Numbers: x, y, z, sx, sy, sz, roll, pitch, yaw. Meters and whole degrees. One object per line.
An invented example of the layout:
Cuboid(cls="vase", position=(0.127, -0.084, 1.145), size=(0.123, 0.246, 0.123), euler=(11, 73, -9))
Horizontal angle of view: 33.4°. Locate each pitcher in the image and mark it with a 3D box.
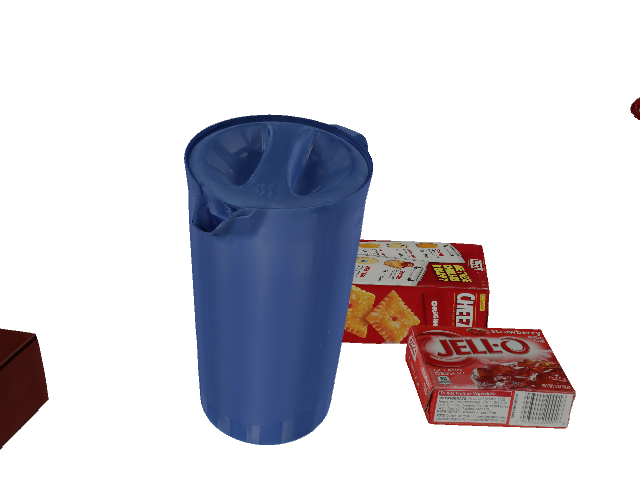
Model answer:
Cuboid(cls="pitcher", position=(-0.030, 0.031, 0.821), size=(0.149, 0.243, 0.145), euler=(-3, 36, -11))

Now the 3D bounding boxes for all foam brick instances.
Cuboid(cls="foam brick", position=(-0.219, 0.097, 0.679), size=(0.053, 0.051, 0.078), euler=(6, 29, 22))

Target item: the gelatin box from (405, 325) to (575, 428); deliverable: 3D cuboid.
Cuboid(cls="gelatin box", position=(0.102, 0.082, 0.655), size=(0.089, 0.030, 0.073), euler=(3, 25, -8))

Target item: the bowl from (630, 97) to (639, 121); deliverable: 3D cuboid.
Cuboid(cls="bowl", position=(0.365, -0.096, 0.970), size=(0.162, 0.055, 0.162), euler=(-4, 23, 2))

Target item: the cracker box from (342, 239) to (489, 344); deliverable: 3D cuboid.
Cuboid(cls="cracker box", position=(0.063, 0.053, 1.109), size=(0.214, 0.072, 0.164), euler=(3, 16, 6))
